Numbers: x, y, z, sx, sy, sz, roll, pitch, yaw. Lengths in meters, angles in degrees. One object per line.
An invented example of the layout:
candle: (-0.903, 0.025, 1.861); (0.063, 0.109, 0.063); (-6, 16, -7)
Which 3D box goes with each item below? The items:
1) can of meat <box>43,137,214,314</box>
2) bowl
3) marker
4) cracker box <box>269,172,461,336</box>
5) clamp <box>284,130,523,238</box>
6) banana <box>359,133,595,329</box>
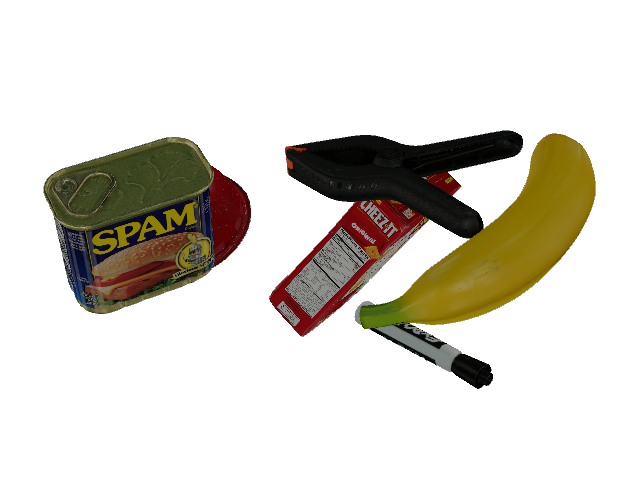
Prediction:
can of meat: (-0.119, -0.008, 0.687); (0.102, 0.084, 0.057); (-19, 49, -19)
bowl: (-0.151, -0.033, 1.035); (0.162, 0.162, 0.055); (0, -44, 13)
marker: (0.074, 0.075, 0.772); (0.121, 0.020, 0.020); (27, 17, 39)
cracker box: (0.051, 0.001, 1.274); (0.214, 0.072, 0.164); (-48, -8, 33)
clamp: (0.072, -0.066, 0.950); (0.210, 0.036, 0.164); (12, 35, 26)
banana: (0.101, -0.010, 0.554); (0.070, 0.037, 0.197); (16, 39, 36)
